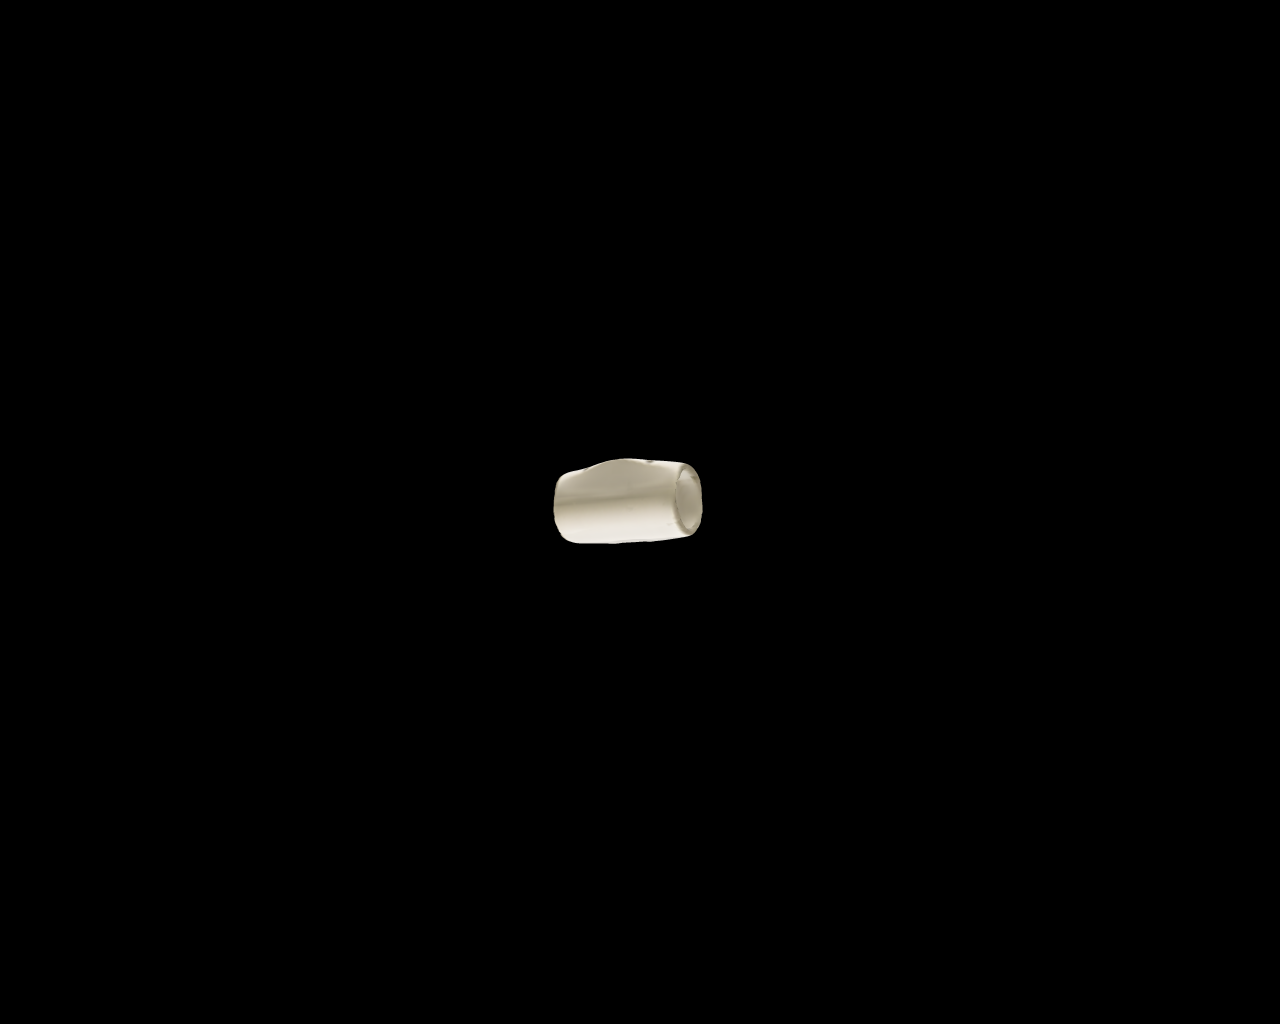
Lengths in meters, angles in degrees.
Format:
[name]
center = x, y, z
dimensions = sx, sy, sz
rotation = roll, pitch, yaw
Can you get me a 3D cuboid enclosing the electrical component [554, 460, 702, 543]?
[electrical component]
center = 0.001, -0.003, 0.650
dimensions = 0.077, 0.043, 0.079
rotation = -5, -11, 24
